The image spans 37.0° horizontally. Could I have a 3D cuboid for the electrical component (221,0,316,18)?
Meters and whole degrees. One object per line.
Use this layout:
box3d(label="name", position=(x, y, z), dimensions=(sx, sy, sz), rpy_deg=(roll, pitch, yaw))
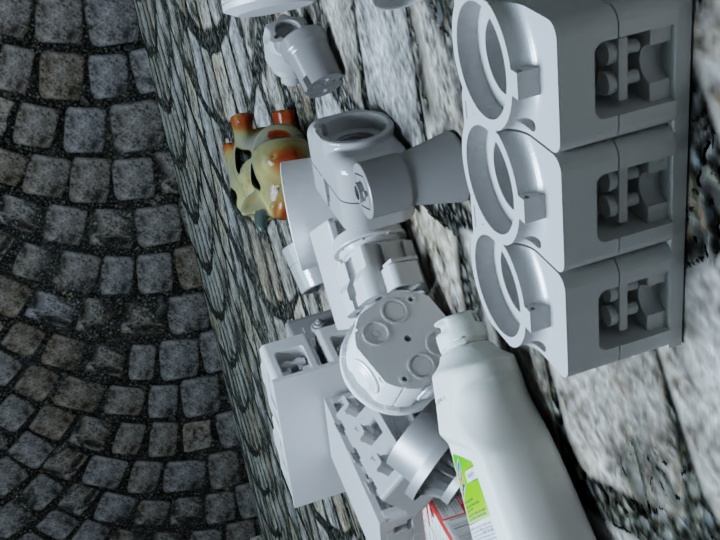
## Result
box3d(label="electrical component", position=(-0.071, -0.227, 0.833), dimensions=(0.080, 0.080, 0.051), rpy_deg=(-159, 57, -75))

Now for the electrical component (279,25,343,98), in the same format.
box3d(label="electrical component", position=(-0.038, -0.167, 0.862), dimensions=(0.040, 0.040, 0.046), rpy_deg=(110, 136, -70))

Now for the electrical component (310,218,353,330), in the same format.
box3d(label="electrical component", position=(0.000, 0.000, 0.878), dimensions=(0.100, 0.048, 0.099), rpy_deg=(159, 95, -78))

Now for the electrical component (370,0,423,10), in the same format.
box3d(label="electrical component", position=(0.017, -0.192, 0.574), dimensions=(0.079, 0.043, 0.077), rpy_deg=(119, 134, -73))

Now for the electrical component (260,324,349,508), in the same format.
box3d(label="electrical component", position=(-0.033, 0.141, 1.069), dimensions=(0.060, 0.105, 0.186), rpy_deg=(-119, 18, -47))

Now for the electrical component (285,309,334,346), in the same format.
box3d(label="electrical component", position=(-0.041, 0.085, 1.135), dimensions=(0.061, 0.062, 0.096), rpy_deg=(-123, 21, -53))

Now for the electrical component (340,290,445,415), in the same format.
box3d(label="electrical component", position=(0.028, 0.058, 0.756), dimensions=(0.051, 0.080, 0.080), rpy_deg=(111, 141, -62))

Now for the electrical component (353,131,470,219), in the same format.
box3d(label="electrical component", position=(0.029, -0.054, 0.643), dimensions=(0.044, 0.065, 0.044), rpy_deg=(164, 90, -78))

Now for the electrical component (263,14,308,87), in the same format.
box3d(label="electrical component", position=(-0.061, -0.186, 0.928), dimensions=(0.062, 0.043, 0.043), rpy_deg=(91, 160, -57))

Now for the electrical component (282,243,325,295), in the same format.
box3d(label="electrical component", position=(-0.042, -0.006, 1.046), dimensions=(0.055, 0.055, 0.047), rpy_deg=(126, 124, -75))

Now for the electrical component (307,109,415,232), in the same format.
box3d(label="electrical component", position=(-0.001, -0.076, 0.773), dimensions=(0.095, 0.054, 0.059), rpy_deg=(-125, 22, -56))

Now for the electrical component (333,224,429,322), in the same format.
box3d(label="electrical component", position=(0.013, -0.001, 0.794), dimensions=(0.078, 0.058, 0.057), rpy_deg=(-43, 59, 56))

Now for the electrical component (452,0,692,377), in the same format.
box3d(label="electrical component", position=(0.080, -0.044, 0.435), dimensions=(0.089, 0.062, 0.150), rpy_deg=(-125, 23, -56))

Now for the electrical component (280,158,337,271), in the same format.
box3d(label="electrical component", position=(-0.042, -0.053, 0.963), dimensions=(0.099, 0.064, 0.099), rpy_deg=(164, 90, -78))

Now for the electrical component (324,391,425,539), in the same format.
box3d(label="electrical component", position=(0.023, 0.189, 0.984), dimensions=(0.150, 0.062, 0.089), rpy_deg=(-119, 18, -45))

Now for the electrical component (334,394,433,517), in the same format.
box3d(label="electrical component", position=(0.028, 0.134, 0.857), dimensions=(0.079, 0.063, 0.121), rpy_deg=(34, -169, -31))
